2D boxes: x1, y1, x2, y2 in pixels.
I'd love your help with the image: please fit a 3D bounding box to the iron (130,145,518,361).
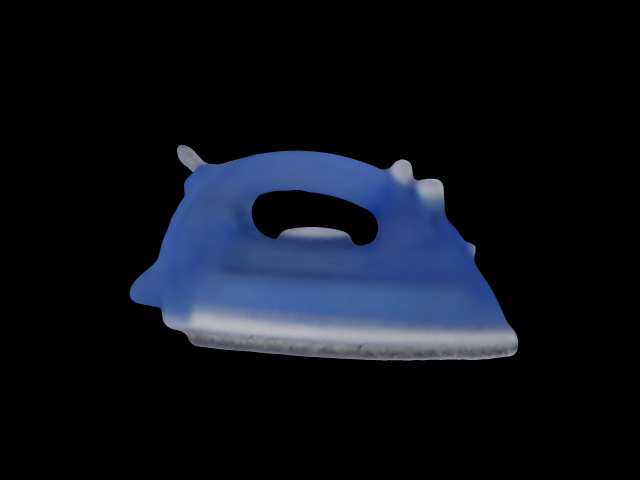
[{"bbox_3d":[0.004,0.001,0.400,0.257,0.141,0.119,1,4,16],"label":"iron"}]
